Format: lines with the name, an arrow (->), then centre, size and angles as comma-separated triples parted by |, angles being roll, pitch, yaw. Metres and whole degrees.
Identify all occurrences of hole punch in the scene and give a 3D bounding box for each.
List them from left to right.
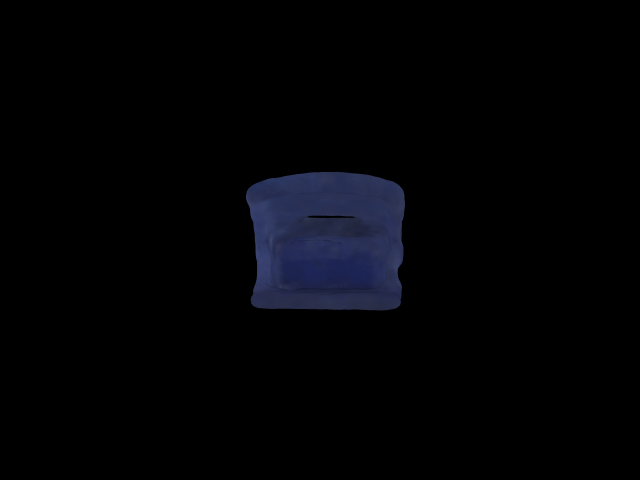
hole punch -> 0.004, 0.001, 0.400 | 0.108, 0.091, 0.101 | 0, 2, 4
